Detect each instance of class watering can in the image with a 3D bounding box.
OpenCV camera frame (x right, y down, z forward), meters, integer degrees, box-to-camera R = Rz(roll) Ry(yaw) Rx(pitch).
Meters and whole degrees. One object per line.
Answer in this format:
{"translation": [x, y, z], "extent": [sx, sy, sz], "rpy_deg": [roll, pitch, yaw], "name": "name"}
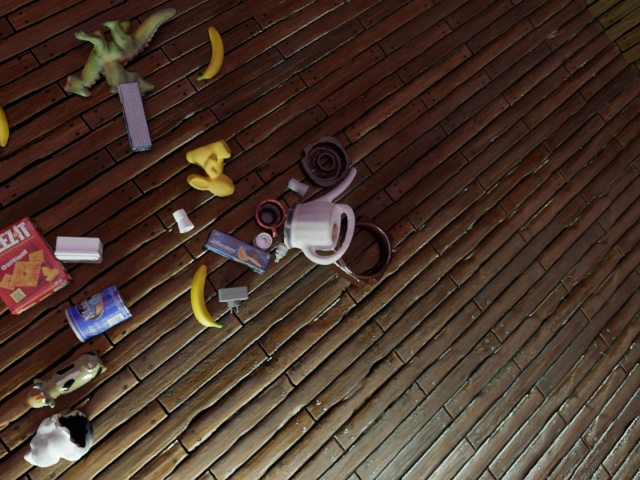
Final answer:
{"translation": [0.005, -0.082, 1.634], "extent": [0.224, 0.102, 0.355], "rpy_deg": [2, 61, 16], "name": "watering can"}

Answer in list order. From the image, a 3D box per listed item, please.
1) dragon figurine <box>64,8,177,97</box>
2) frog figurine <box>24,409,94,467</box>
{"translation": [-0.600, -0.561, 1.604], "extent": [0.413, 0.122, 0.240], "rpy_deg": [-25, 104, -18], "name": "dragon figurine"}
{"translation": [-0.680, 0.528, 1.349], "extent": [0.136, 0.125, 0.158], "rpy_deg": [40, 107, -15], "name": "frog figurine"}
